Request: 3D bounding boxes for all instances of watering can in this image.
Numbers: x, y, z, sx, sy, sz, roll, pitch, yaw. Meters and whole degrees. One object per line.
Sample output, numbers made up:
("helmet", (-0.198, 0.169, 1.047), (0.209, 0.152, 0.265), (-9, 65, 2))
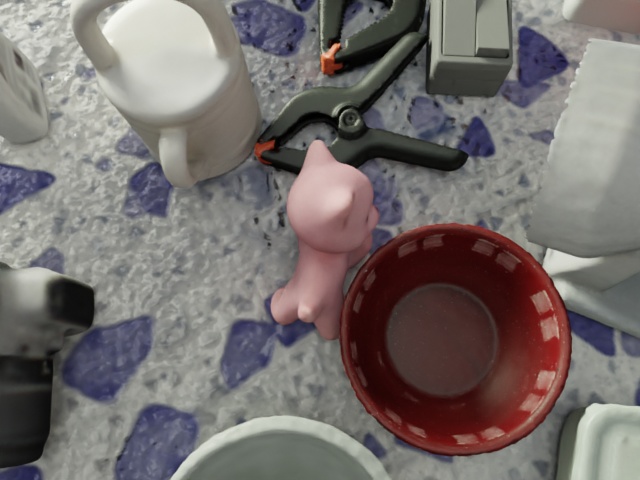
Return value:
("watering can", (-0.105, -0.128, 0.400), (0.101, 0.194, 0.173), (-27, 78, -5))

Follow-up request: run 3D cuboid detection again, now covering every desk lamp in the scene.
("desk lamp", (0.216, -0.015, 0.360), (0.203, 0.213, 0.118), (22, 78, 6))

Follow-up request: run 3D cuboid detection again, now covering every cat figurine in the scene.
("cat figurine", (0.004, 0.001, 0.408), (0.067, 0.118, 0.128), (13, 77, 4))

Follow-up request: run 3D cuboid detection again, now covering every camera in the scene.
("camera", (-0.245, 0.088, 0.399), (0.143, 0.101, 0.137), (-4, 77, 0))

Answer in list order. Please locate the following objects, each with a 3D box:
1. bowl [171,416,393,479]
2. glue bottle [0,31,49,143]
("bowl", (-0.023, 0.202, 0.383), (0.167, 0.075, 0.167), (0, 77, 1))
("glue bottle", (-0.257, -0.137, 0.415), (0.037, 0.173, 0.078), (-16, 77, -2))
